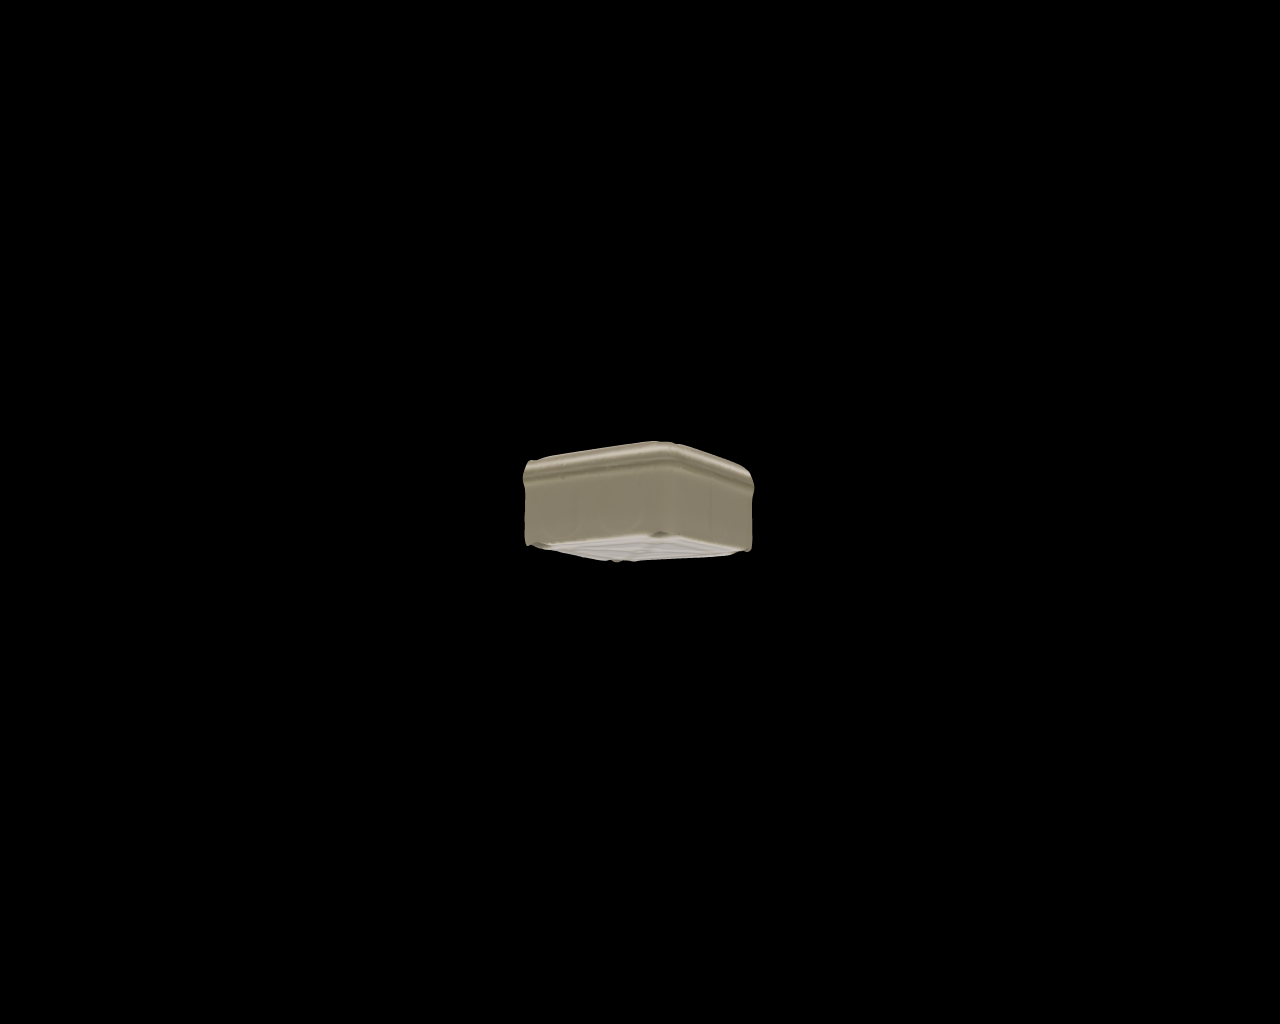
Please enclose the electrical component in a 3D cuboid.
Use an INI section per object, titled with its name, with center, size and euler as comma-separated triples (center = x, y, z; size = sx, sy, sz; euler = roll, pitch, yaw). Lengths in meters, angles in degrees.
[electrical component]
center = 0.001, -0.003, 0.650
size = 0.108, 0.056, 0.109
euler = -6, -11, 31
